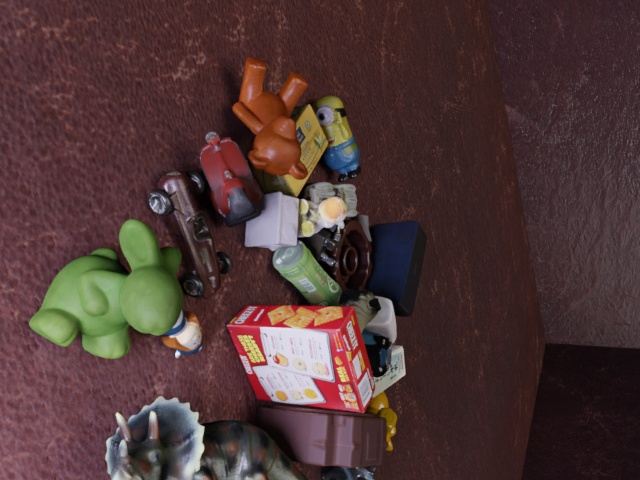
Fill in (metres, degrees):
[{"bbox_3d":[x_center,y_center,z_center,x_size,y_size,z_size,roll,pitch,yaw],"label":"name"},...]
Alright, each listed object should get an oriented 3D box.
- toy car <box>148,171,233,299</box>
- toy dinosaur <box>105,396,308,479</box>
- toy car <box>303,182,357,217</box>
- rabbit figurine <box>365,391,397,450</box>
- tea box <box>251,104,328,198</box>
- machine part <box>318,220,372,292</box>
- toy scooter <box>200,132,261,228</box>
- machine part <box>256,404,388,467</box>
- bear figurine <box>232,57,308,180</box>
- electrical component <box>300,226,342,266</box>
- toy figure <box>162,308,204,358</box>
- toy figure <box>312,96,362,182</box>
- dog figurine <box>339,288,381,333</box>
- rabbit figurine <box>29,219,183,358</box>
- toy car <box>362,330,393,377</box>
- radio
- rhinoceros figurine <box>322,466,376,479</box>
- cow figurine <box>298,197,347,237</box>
[{"bbox_3d":[-0.187,-0.007,0.808,0.089,0.053,0.202,-45,124,-54],"label":"toy car"},{"bbox_3d":[-0.133,0.316,0.747,0.404,0.131,0.192,17,67,-47],"label":"toy dinosaur"},{"bbox_3d":[0.029,-0.085,1.151,0.201,0.056,0.073,-5,92,-57],"label":"toy car"},{"bbox_3d":[0.125,0.413,1.224,0.173,0.122,0.162,-66,146,-64],"label":"rabbit figurine"},{"bbox_3d":[-0.057,-0.166,1.009,0.098,0.068,0.170,60,42,-37],"label":"tea box"},{"bbox_3d":[0.054,0.045,1.184,0.179,0.056,0.179,2,87,-58],"label":"machine part"},{"bbox_3d":[-0.139,-0.092,0.823,0.184,0.075,0.135,162,-96,-82],"label":"toy scooter"},{"bbox_3d":[0.003,0.339,0.944,0.200,0.202,0.087,28,61,-54],"label":"machine part"},{"bbox_3d":[-0.073,-0.194,0.875,0.120,0.131,0.196,12,31,-27],"label":"bear figurine"},{"bbox_3d":[-0.003,-0.003,1.063,0.045,0.102,0.078,-38,145,-50],"label":"electrical component"},{"bbox_3d":[-0.210,0.118,0.761,0.064,0.058,0.154,-37,130,-7],"label":"toy figure"},{"bbox_3d":[0.034,-0.217,1.147,0.180,0.082,0.089,63,20,-22],"label":"toy figure"},{"bbox_3d":[0.027,0.189,1.040,0.190,0.172,0.121,-25,72,-47],"label":"dog figurine"},{"bbox_3d":[-0.220,0.065,0.636,0.121,0.170,0.159,50,48,-45],"label":"rabbit figurine"},{"bbox_3d":[0.068,0.232,1.139,0.103,0.162,0.109,-144,-125,-77],"label":"toy car"},{"bbox_3d":[0.171,0.067,1.297,0.073,0.131,0.229,52,46,-44],"label":"radio"},{"bbox_3d":[0.064,0.470,1.119,0.073,0.112,0.190,-31,106,-57],"label":"rhinoceros figurine"},{"bbox_3d":[-0.010,-0.039,0.981,0.098,0.167,0.068,-2,85,-57],"label":"cow figurine"}]
